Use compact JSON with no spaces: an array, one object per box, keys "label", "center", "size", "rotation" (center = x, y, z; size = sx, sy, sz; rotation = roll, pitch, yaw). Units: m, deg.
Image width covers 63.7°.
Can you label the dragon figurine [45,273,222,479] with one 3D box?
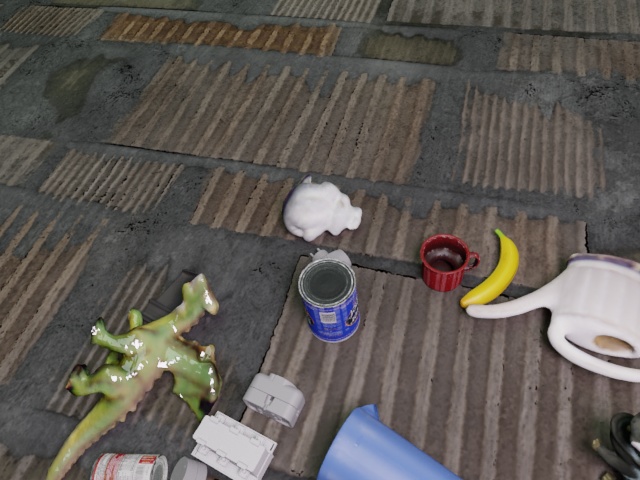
[{"label":"dragon figurine","center":[-0.299,0.251,0.924],"size":[0.243,0.120,0.417],"rotation":[12,71,9]}]

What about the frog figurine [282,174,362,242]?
[{"label":"frog figurine","center":[0.003,-0.056,1.107],"size":[0.160,0.122,0.137],"rotation":[30,94,16]}]

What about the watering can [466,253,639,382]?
[{"label":"watering can","center":[0.458,0.114,0.918],"size":[0.349,0.101,0.229],"rotation":[20,57,20]}]
